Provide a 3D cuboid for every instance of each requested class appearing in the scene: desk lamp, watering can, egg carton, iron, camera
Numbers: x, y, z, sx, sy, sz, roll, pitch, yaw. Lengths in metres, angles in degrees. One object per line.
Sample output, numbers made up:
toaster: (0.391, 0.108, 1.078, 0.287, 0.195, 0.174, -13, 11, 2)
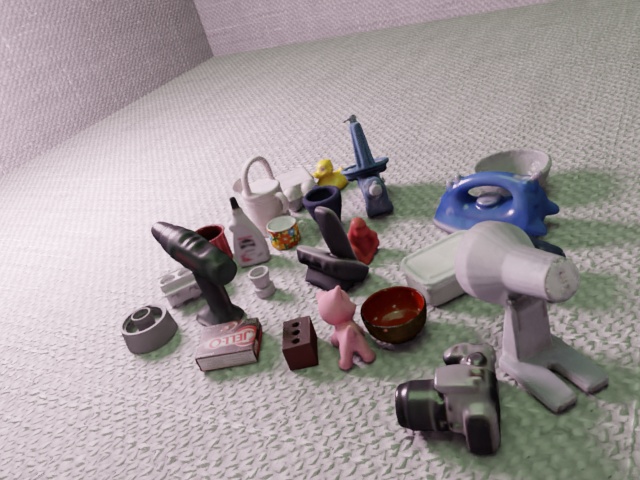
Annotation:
desk lamp: (0.296, 0.091, 0.809, 0.118, 0.214, 0.202, -26, 31, -14)
watering can: (-0.147, -0.113, 1.406, 0.172, 0.194, 0.101, -3, 33, 24)
egg carton: (-0.061, -0.137, 1.528, 0.107, 0.069, 0.150, -21, 30, -7)
iron: (0.334, -0.080, 1.151, 0.257, 0.142, 0.119, 7, 38, 36)
camera: (0.176, 0.208, 0.791, 0.136, 0.101, 0.143, -6, 31, 19)

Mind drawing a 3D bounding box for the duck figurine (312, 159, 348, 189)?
duck figurine: (0.023, -0.177, 1.533, 0.105, 0.086, 0.077, -31, 32, -22)

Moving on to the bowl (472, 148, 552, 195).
bowl: (0.424, -0.136, 1.265, 0.167, 0.075, 0.167, -13, 30, 8)

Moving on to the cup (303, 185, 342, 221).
cup: (0.011, -0.075, 1.359, 0.092, 0.095, 0.117, -21, 30, -6)

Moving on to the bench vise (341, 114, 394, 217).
bench vise: (0.119, -0.181, 1.354, 0.121, 0.220, 0.206, -26, 31, -14)

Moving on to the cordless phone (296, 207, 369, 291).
cordless phone: (0.010, 0.004, 1.135, 0.147, 0.185, 0.094, 14, 42, 43)

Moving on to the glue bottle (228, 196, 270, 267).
glue bottle: (-0.171, -0.022, 1.286, 0.078, 0.173, 0.037, -16, 30, 2)

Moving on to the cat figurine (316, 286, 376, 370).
cat figurine: (0.038, 0.135, 0.969, 0.067, 0.118, 0.127, -21, 30, -5)

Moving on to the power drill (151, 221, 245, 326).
power drill: (-0.234, 0.071, 1.127, 0.228, 0.209, 0.076, 15, 43, 43)

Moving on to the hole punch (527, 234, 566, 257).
hole punch: (0.367, 0.040, 0.984, 0.100, 0.091, 0.109, 1, 35, 30)

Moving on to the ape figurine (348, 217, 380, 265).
ape figurine: (0.085, -0.005, 1.205, 0.078, 0.092, 0.076, -25, 30, -13)
